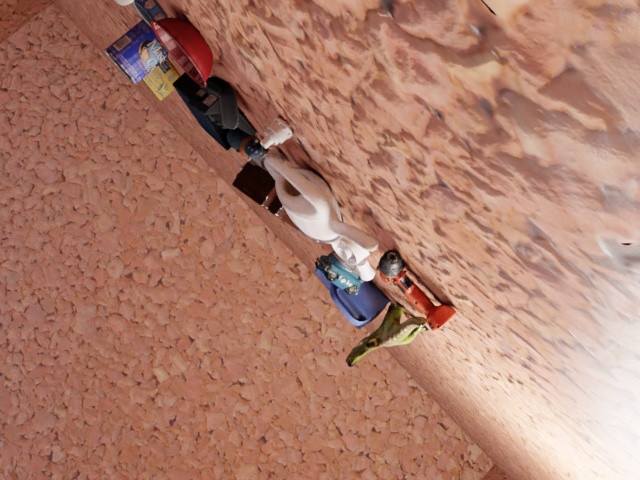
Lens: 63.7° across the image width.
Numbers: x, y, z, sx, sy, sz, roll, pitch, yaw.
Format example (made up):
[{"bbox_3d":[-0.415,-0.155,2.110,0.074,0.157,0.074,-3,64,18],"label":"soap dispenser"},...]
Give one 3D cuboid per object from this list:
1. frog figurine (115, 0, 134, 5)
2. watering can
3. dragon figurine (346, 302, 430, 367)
[{"bbox_3d":[-0.392,-0.522,0.989,0.139,0.121,0.159,29,-161,38],"label":"frog figurine"},{"bbox_3d":[0.003,-0.056,1.113,0.352,0.104,0.220,43,173,26],"label":"watering can"},{"bbox_3d":[0.182,0.297,1.507,0.123,0.244,0.407,50,175,7],"label":"dragon figurine"}]
